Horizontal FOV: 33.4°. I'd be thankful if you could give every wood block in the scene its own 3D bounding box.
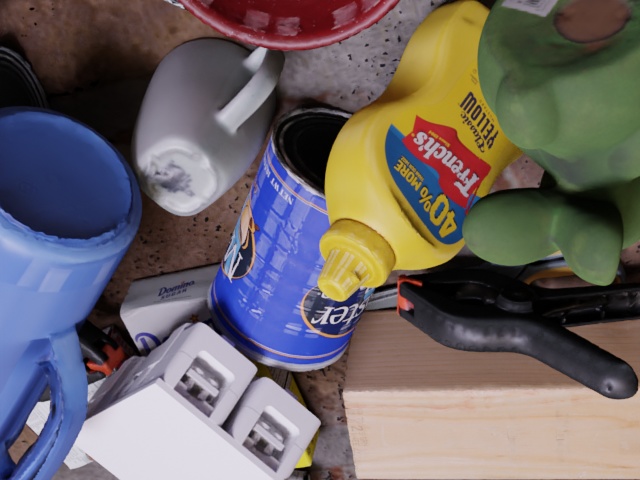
[{"bbox_3d":[0.127,0.108,0.753,0.206,0.090,0.090,-2,125,11],"label":"wood block"}]

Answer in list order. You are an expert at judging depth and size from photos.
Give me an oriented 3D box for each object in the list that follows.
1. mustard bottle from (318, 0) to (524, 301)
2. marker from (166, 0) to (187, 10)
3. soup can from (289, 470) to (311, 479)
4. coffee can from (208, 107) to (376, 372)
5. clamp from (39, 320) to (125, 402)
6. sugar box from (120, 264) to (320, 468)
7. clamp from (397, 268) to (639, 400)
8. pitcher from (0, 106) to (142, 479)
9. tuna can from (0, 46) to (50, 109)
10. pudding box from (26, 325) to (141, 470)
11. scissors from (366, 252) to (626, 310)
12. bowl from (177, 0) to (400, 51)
[{"bbox_3d":[0.055,-0.041,0.595,0.058,0.191,0.096,-3,133,50],"label":"mustard bottle"},{"bbox_3d":[-0.095,-0.155,0.643,0.121,0.020,0.020,22,126,-7],"label":"marker"},{"bbox_3d":[-0.062,0.219,0.879,0.102,0.068,0.068,6,126,4],"label":"soup can"},{"bbox_3d":[-0.005,0.001,0.689,0.102,0.102,0.140,20,126,-6],"label":"coffee can"},{"bbox_3d":[-0.250,0.081,0.804,0.210,0.036,0.165,15,119,9],"label":"clamp"},{"bbox_3d":[-0.073,0.103,0.810,0.093,0.048,0.176,-12,124,19],"label":"sugar box"},{"bbox_3d":[0.129,0.055,0.679,0.171,0.120,0.039,3,111,14],"label":"clamp"},{"bbox_3d":[-0.196,0.042,0.645,0.149,0.145,0.243,25,133,-20],"label":"pitcher"},{"bbox_3d":[-0.207,-0.077,0.676,0.034,0.086,0.086,-10,123,18],"label":"tuna can"},{"bbox_3d":[-0.181,0.127,0.850,0.114,0.039,0.090,-27,115,22],"label":"pudding box"},{"bbox_3d":[0.108,0.014,0.735,0.202,0.016,0.096,1,124,9],"label":"scissors"},{"bbox_3d":[-0.017,-0.189,0.583,0.162,0.055,0.162,4,126,6],"label":"bowl"}]
